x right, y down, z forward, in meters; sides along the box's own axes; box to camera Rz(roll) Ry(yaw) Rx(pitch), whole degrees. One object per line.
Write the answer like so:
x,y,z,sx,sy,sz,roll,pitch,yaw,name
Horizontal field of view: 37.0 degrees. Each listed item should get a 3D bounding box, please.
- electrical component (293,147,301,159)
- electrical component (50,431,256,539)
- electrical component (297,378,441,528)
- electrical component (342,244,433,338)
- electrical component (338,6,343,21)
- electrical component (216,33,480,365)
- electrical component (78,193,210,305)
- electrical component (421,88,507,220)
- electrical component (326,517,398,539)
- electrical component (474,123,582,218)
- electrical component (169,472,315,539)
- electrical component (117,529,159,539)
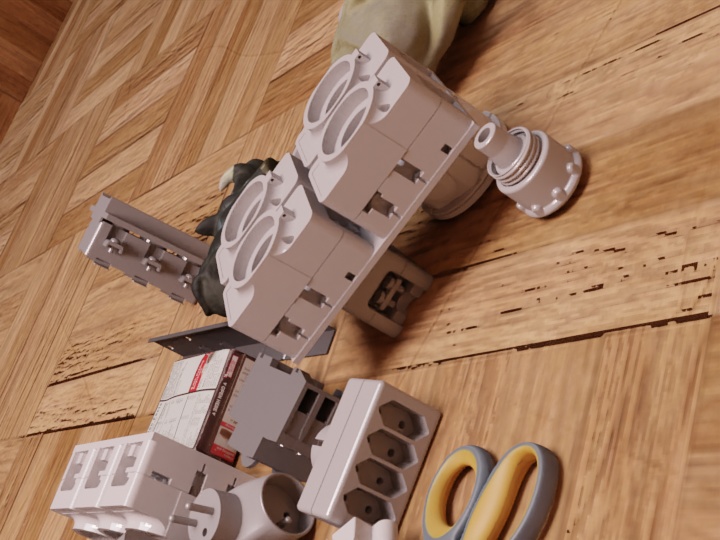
-0.025,-0.089,0.881,0.055,0.047,0.055,-41,32,32,electrical component
-0.157,0.170,0.794,0.150,0.089,0.061,-19,47,53,electrical component
-0.004,0.111,0.638,0.076,0.047,0.083,-5,59,59,electrical component
0.000,0.000,0.736,0.050,0.056,0.089,-57,26,5,electrical component
0.006,-0.207,0.953,0.079,0.043,0.077,-60,26,-1,electrical component
-0.019,-0.049,0.679,0.186,0.060,0.105,-53,26,16,electrical component
-0.203,-0.018,1.034,0.063,0.121,0.079,-64,26,-3,electrical component
0.056,-0.079,0.724,0.080,0.051,0.080,-41,32,33,electrical component
-0.004,0.173,0.576,0.066,0.048,0.055,-44,22,27,electrical component
0.095,-0.063,0.628,0.048,0.062,0.048,-42,31,33,electrical component
-0.083,0.161,0.687,0.077,0.079,0.043,-40,44,34,electrical component
-0.110,0.251,0.611,0.060,0.105,0.186,-44,30,28,electrical component
